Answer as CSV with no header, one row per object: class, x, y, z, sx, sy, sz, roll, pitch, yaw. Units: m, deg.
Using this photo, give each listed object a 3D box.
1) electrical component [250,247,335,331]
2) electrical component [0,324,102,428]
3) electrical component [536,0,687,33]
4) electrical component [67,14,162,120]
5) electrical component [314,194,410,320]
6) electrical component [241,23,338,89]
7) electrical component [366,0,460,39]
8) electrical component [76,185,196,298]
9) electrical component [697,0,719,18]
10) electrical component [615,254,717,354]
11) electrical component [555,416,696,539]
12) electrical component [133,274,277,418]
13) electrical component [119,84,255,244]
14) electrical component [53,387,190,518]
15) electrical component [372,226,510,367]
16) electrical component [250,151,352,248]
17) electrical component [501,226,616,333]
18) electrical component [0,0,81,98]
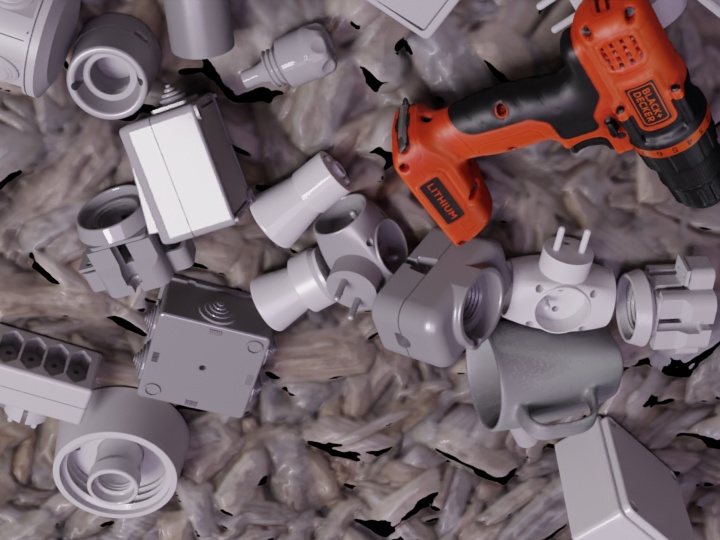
electrical component,-0.045,0.013,0.786,0.055,0.045,0.045,-28,122,16
electrical component,-0.254,0.094,0.835,0.083,0.047,0.075,19,122,-15
electrical component,0.147,-0.175,0.659,0.079,0.044,0.077,-31,121,18
electrical component,-0.156,-0.128,0.681,0.055,0.047,0.055,-1,125,-1
electrical component,0.000,0.000,0.758,0.044,0.079,0.077,-13,128,33
electrical component,-0.047,-0.133,0.689,0.061,0.035,0.035,-19,124,15
electrical component,0.020,-0.191,0.634,0.096,0.061,0.061,29,119,-20
electrical component,-0.162,-0.022,0.751,0.078,0.058,0.057,-14,127,8
electrical component,0.262,-0.171,0.646,0.121,0.063,0.078,30,78,-21
electrical component,0.225,0.027,0.797,0.057,0.058,0.078,-2,125,-4
electrical component,0.219,0.194,0.883,0.056,0.108,0.109,-38,118,25
electrical component,-0.117,0.060,0.815,0.100,0.048,0.099,15,123,-12
electrical component,-0.117,-0.072,0.703,0.061,0.061,0.096,-17,104,10
electrical component,-0.196,0.155,0.872,0.108,0.060,0.108,-1,126,-1
electrical component,0.061,0.019,0.752,0.059,0.095,0.053,16,142,36
electrical component,-0.038,-0.051,0.744,0.065,0.044,0.044,-37,119,16
electrical component,0.148,0.003,0.785,0.077,0.044,0.079,5,125,-6
electrical component,-0.203,-0.148,0.647,0.051,0.080,0.080,18,123,-8
